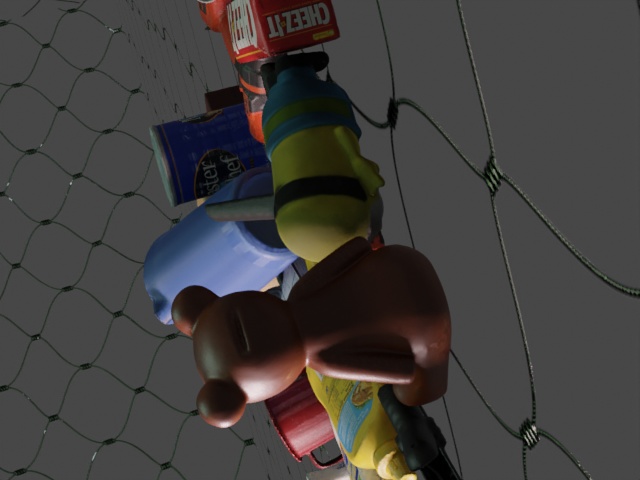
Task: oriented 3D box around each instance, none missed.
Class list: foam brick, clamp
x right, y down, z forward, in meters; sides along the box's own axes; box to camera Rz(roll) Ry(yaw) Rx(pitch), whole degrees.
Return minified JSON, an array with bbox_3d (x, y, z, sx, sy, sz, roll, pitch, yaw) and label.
[{"bbox_3d":[-0.119,-0.159,1.431,0.051,0.053,0.078,90,163,-56],"label":"foam brick"},{"bbox_3d":[0.079,0.159,0.852,0.120,0.039,0.171,63,177,-39],"label":"clamp"},{"bbox_3d":[-0.016,-0.055,0.951,0.210,0.036,0.165,33,113,38],"label":"clamp"}]

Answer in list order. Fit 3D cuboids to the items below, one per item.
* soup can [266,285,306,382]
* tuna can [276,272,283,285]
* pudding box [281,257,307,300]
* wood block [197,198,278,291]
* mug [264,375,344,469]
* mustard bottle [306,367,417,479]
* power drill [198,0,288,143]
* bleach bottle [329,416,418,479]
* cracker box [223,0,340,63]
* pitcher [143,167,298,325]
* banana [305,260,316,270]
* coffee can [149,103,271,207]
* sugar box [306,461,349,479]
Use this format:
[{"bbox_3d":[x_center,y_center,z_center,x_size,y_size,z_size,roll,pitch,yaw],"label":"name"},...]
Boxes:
[{"bbox_3d":[-0.043,0.115,1.320,0.102,0.068,0.068,57,175,-16],"label":"soup can"},{"bbox_3d":[-0.041,0.020,1.343,0.086,0.033,0.086,164,90,-80],"label":"tuna can"},{"bbox_3d":[-0.013,0.075,1.219,0.113,0.039,0.090,-125,36,-56],"label":"pudding box"},{"bbox_3d":[-0.106,-0.008,1.490,0.091,0.090,0.206,90,161,-54],"label":"wood block"},{"bbox_3d":[-0.005,0.216,1.276,0.117,0.081,0.093,61,-178,10],"label":"mug"},{"bbox_3d":[0.045,0.156,1.004,0.096,0.058,0.192,-68,31,28],"label":"mustard bottle"},{"bbox_3d":[-0.080,-0.218,1.121,0.184,0.057,0.188,91,160,-59],"label":"power drill"},{"bbox_3d":[0.055,0.225,1.075,0.251,0.068,0.102,-115,15,-49],"label":"bleach bottle"},{"bbox_3d":[-0.058,-0.262,0.900,0.164,0.072,0.214,-149,44,-76],"label":"cracker box"},{"bbox_3d":[-0.098,0.001,1.235,0.243,0.144,0.149,-35,57,55],"label":"pitcher"},{"bbox_3d":[-0.002,0.006,1.107,0.070,0.037,0.198,-162,57,-77],"label":"banana"},{"bbox_3d":[-0.128,-0.108,1.311,0.103,0.140,0.103,164,90,-80],"label":"coffee can"},{"bbox_3d":[0.051,0.323,1.151,0.048,0.093,0.176,-160,56,-77],"label":"sugar box"}]
